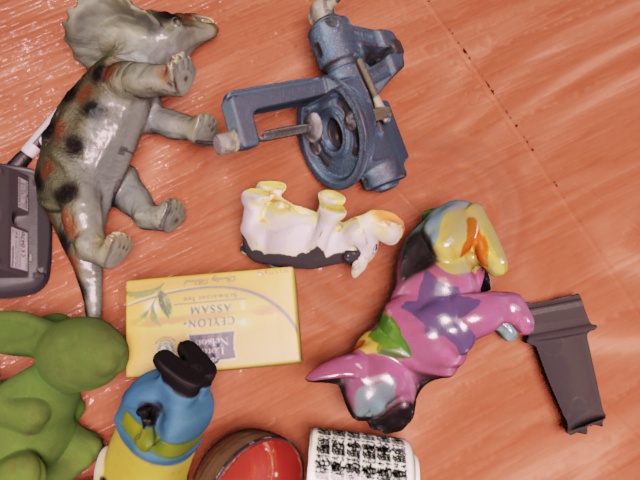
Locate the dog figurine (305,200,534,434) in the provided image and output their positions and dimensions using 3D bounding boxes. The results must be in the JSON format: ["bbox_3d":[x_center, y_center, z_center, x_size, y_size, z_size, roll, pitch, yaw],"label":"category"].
[{"bbox_3d":[0.083,0.077,0.533,0.219,0.108,0.191,-21,78,-2],"label":"dog figurine"}]

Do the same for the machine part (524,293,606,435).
[{"bbox_3d":[0.255,0.126,0.553,0.084,0.039,0.139,-6,75,-6],"label":"machine part"}]

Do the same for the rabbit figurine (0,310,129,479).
[{"bbox_3d":[-0.250,0.134,0.510,0.170,0.121,0.159,-47,65,8],"label":"rabbit figurine"}]

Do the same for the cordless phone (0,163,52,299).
[{"bbox_3d":[-0.391,-0.004,0.579,0.184,0.088,0.146,-9,77,10],"label":"cordless phone"}]

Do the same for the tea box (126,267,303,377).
[{"bbox_3d":[-0.105,0.085,0.550,0.170,0.068,0.098,-6,75,-2],"label":"tea box"}]

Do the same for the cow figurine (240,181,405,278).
[{"bbox_3d":[0.000,-0.001,0.565,0.167,0.068,0.098,13,111,6],"label":"cow figurine"}]

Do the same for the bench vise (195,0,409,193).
[{"bbox_3d":[-0.006,-0.144,0.557,0.240,0.129,0.223,-20,101,-31],"label":"bench vise"}]

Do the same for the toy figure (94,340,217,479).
[{"bbox_3d":[-0.146,0.179,0.482,0.089,0.082,0.180,49,118,39],"label":"toy figure"}]

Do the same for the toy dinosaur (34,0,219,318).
[{"bbox_3d":[-0.233,-0.098,0.577,0.192,0.131,0.404,23,85,23],"label":"toy dinosaur"}]
